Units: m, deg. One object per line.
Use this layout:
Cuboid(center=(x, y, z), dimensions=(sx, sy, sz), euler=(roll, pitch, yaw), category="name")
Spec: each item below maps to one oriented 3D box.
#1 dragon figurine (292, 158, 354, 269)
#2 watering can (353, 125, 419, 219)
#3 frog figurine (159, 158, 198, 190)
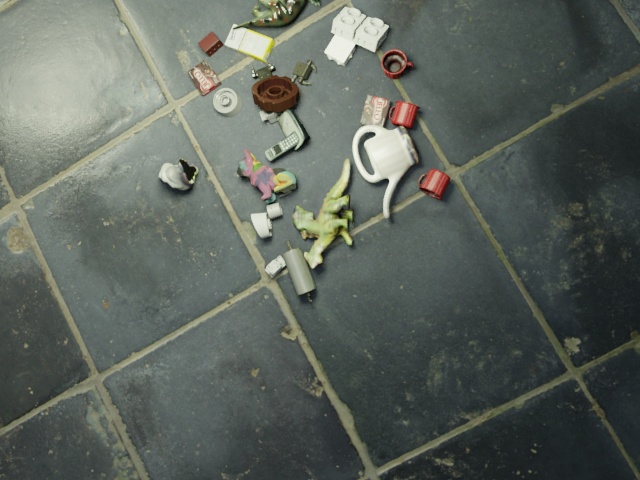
Cuboid(center=(0.006, -0.096, 1.916), dimensions=(0.242, 0.121, 0.415), euler=(-3, 77, 17), category="dragon figurine")
Cuboid(center=(0.257, -0.270, 1.878), dimensions=(0.224, 0.104, 0.349), euler=(-23, 86, 6), category="watering can")
Cuboid(center=(-0.567, -0.245, 1.995), dimensions=(0.159, 0.138, 0.123), euler=(-11, 91, 24), category="frog figurine")
